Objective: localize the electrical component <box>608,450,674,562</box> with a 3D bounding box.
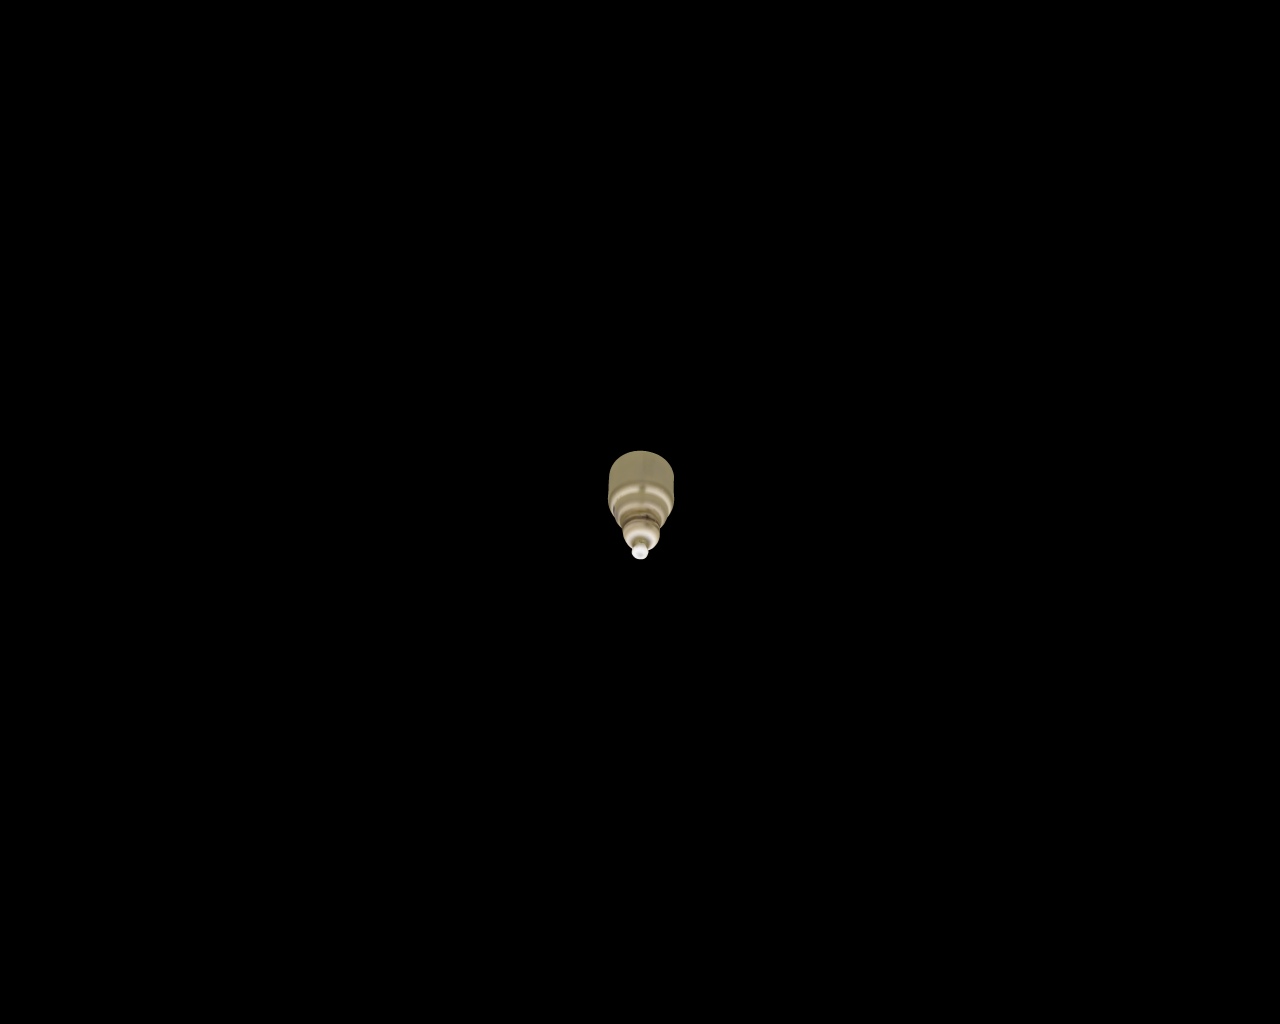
[{"bbox_3d":[0.001,-0.003,0.650,0.040,0.040,0.078,0,45,0],"label":"electrical component"}]
